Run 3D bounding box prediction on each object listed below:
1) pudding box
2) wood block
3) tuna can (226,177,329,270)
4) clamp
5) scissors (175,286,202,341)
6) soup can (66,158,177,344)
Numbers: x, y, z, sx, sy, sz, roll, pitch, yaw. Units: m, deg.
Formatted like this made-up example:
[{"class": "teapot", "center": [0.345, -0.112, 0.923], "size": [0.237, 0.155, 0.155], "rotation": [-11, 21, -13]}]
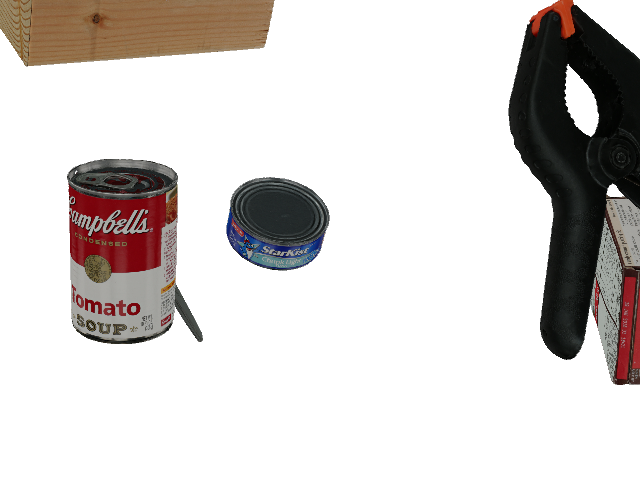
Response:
[{"class": "pudding box", "center": [0.211, 0.031, 0.723], "size": [0.039, 0.090, 0.113], "rotation": [0, 27, 4]}, {"class": "wood block", "center": [-0.145, -0.206, 0.853], "size": [0.205, 0.091, 0.090], "rotation": [-11, 43, -31]}, {"class": "tuna can", "center": [-0.037, -0.014, 0.915], "size": [0.086, 0.034, 0.086], "rotation": [9, 41, -8]}, {"class": "clamp", "center": [0.133, -0.029, 0.525], "size": [0.120, 0.171, 0.039], "rotation": [-30, 2, -22]}, {"class": "scissors", "center": [-0.178, 0.012, 1.204], "size": [0.016, 0.201, 0.096], "rotation": [-27, 19, 36]}, {"class": "soup can", "center": [-0.126, 0.006, 0.681], "size": [0.068, 0.102, 0.068], "rotation": [4, 22, -2]}]
